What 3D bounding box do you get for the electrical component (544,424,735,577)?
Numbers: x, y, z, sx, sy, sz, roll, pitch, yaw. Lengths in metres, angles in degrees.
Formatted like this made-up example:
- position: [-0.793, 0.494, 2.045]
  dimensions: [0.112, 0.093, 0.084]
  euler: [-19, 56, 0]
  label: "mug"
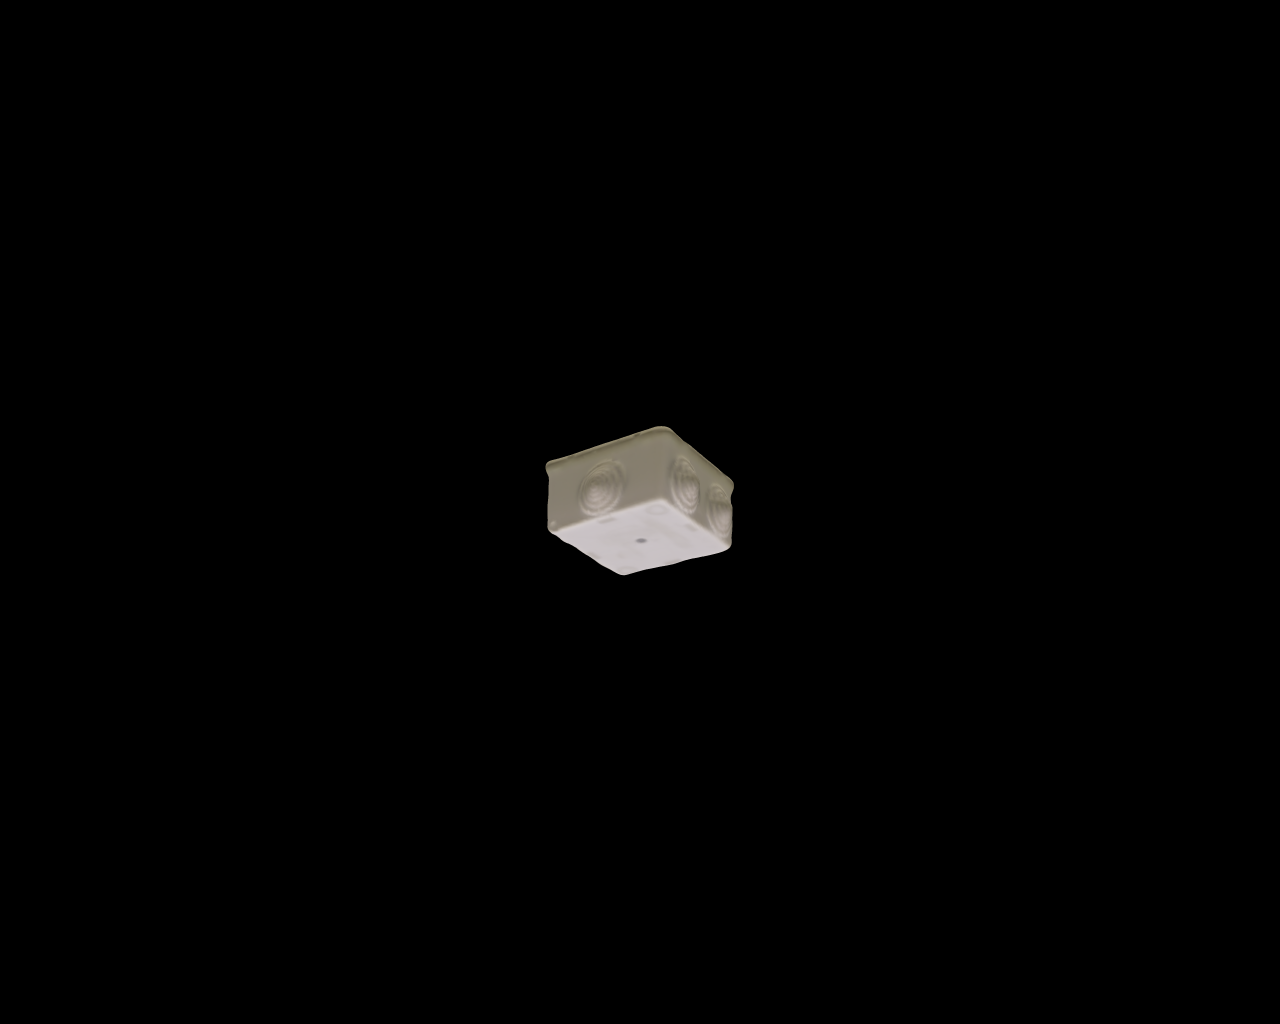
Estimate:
- position: [0.001, -0.003, 0.650]
  dimensions: [0.099, 0.048, 0.099]
  euler: [-15, -30, 28]
  label: "electrical component"
